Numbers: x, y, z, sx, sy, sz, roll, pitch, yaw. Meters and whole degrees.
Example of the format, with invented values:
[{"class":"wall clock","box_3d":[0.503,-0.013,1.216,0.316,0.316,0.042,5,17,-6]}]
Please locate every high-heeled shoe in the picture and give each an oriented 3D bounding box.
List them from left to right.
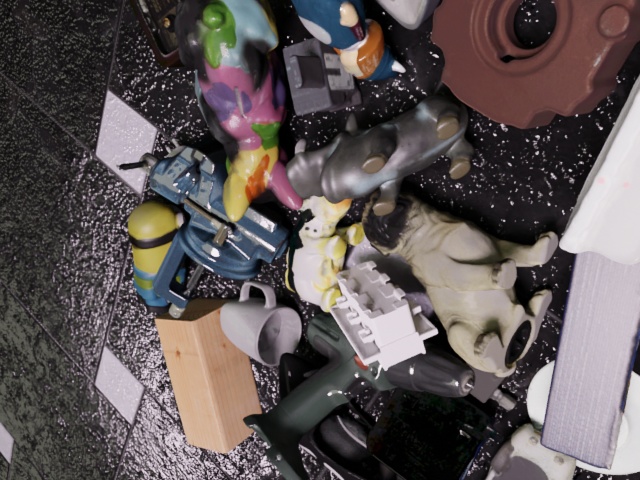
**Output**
[{"class":"high-heeled shoe","box_3d":[0.040,0.249,0.678,0.145,0.086,0.248,-6,120,56]}]

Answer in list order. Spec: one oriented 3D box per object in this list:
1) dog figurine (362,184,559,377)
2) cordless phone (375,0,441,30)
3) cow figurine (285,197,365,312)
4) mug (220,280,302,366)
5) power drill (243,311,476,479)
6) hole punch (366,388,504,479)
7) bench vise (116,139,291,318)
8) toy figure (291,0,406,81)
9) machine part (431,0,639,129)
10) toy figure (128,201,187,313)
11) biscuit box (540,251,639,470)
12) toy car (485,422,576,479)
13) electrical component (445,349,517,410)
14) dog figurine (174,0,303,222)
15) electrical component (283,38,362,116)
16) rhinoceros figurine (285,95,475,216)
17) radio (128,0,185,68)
[{"class":"dog figurine","box_3d":[0.128,0.040,0.565,0.191,0.121,0.172,23,115,43]},{"class":"cordless phone","box_3d":[0.035,-0.263,0.462,0.146,0.184,0.088,51,122,11]},{"class":"cow figurine","box_3d":[0.000,-0.003,0.650,0.098,0.068,0.167,18,114,36]},{"class":"mug","box_3d":[-0.092,0.107,0.740,0.107,0.081,0.109,12,118,42]},{"class":"power drill","box_3d":[0.026,0.169,0.588,0.085,0.207,0.232,50,166,-32]},{"class":"hole punch","box_3d":[0.131,0.224,0.626,0.142,0.092,0.116,30,84,31]},{"class":"bench vise","box_3d":[-0.166,-0.002,0.709,0.223,0.129,0.240,28,113,-9]},{"class":"toy figure","box_3d":[0.027,-0.203,0.519,0.058,0.154,0.064,-23,52,25]},{"class":"machine part","box_3d":[0.176,-0.182,0.449,0.180,0.056,0.179,24,124,42]},{"class":"toy figure","box_3d":[-0.246,0.029,0.816,0.082,0.089,0.180,22,114,21]},{"class":"biscuit box","box_3d":[0.254,0.097,0.489,0.063,0.059,0.202,13,105,32]},{"class":"toy car","box_3d":[0.214,0.290,0.599,0.074,0.056,0.201,33,125,29]},{"class":"electrical component","box_3d":[0.183,0.143,0.594,0.094,0.021,0.063,38,123,20]},{"class":"dog figurine","box_3d":[-0.081,-0.135,0.588,0.108,0.191,0.219,-12,81,-4]},{"class":"electrical component","box_3d":[-0.006,-0.169,0.563,0.048,0.119,0.074,-5,105,36]},{"class":"rhinoceros figurine","box_3d":[0.056,-0.089,0.534,0.190,0.112,0.073,-21,136,13]},{"class":"radio","box_3d":[-0.182,-0.337,0.659,0.131,0.073,0.229,-23,91,38]}]
